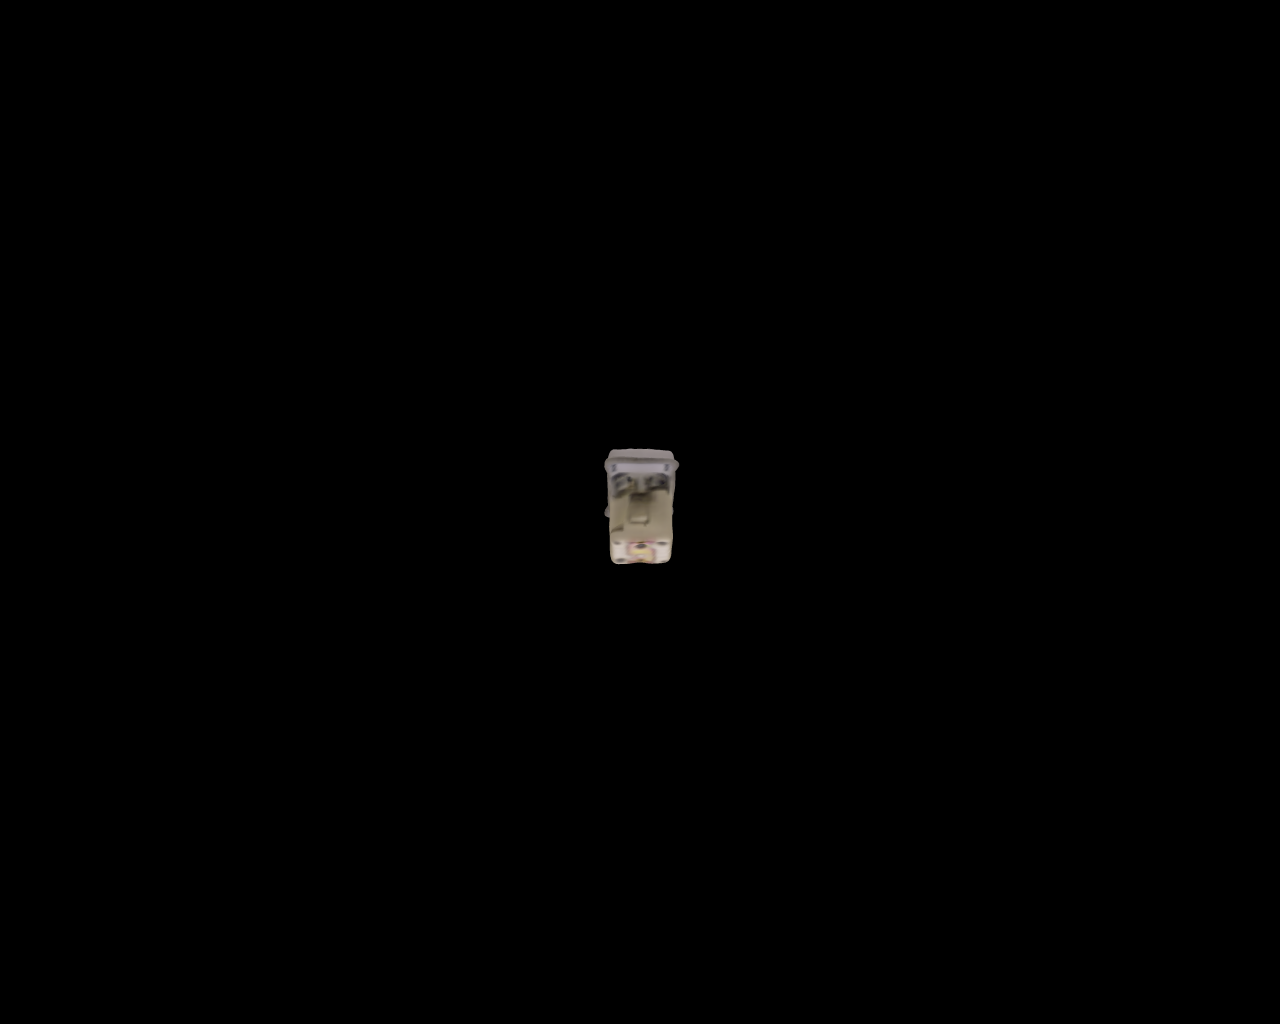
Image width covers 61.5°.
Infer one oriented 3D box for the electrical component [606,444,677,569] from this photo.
[{"bbox_3d":[0.001,-0.003,0.650,0.042,0.064,0.081,0,-25,0],"label":"electrical component"}]
